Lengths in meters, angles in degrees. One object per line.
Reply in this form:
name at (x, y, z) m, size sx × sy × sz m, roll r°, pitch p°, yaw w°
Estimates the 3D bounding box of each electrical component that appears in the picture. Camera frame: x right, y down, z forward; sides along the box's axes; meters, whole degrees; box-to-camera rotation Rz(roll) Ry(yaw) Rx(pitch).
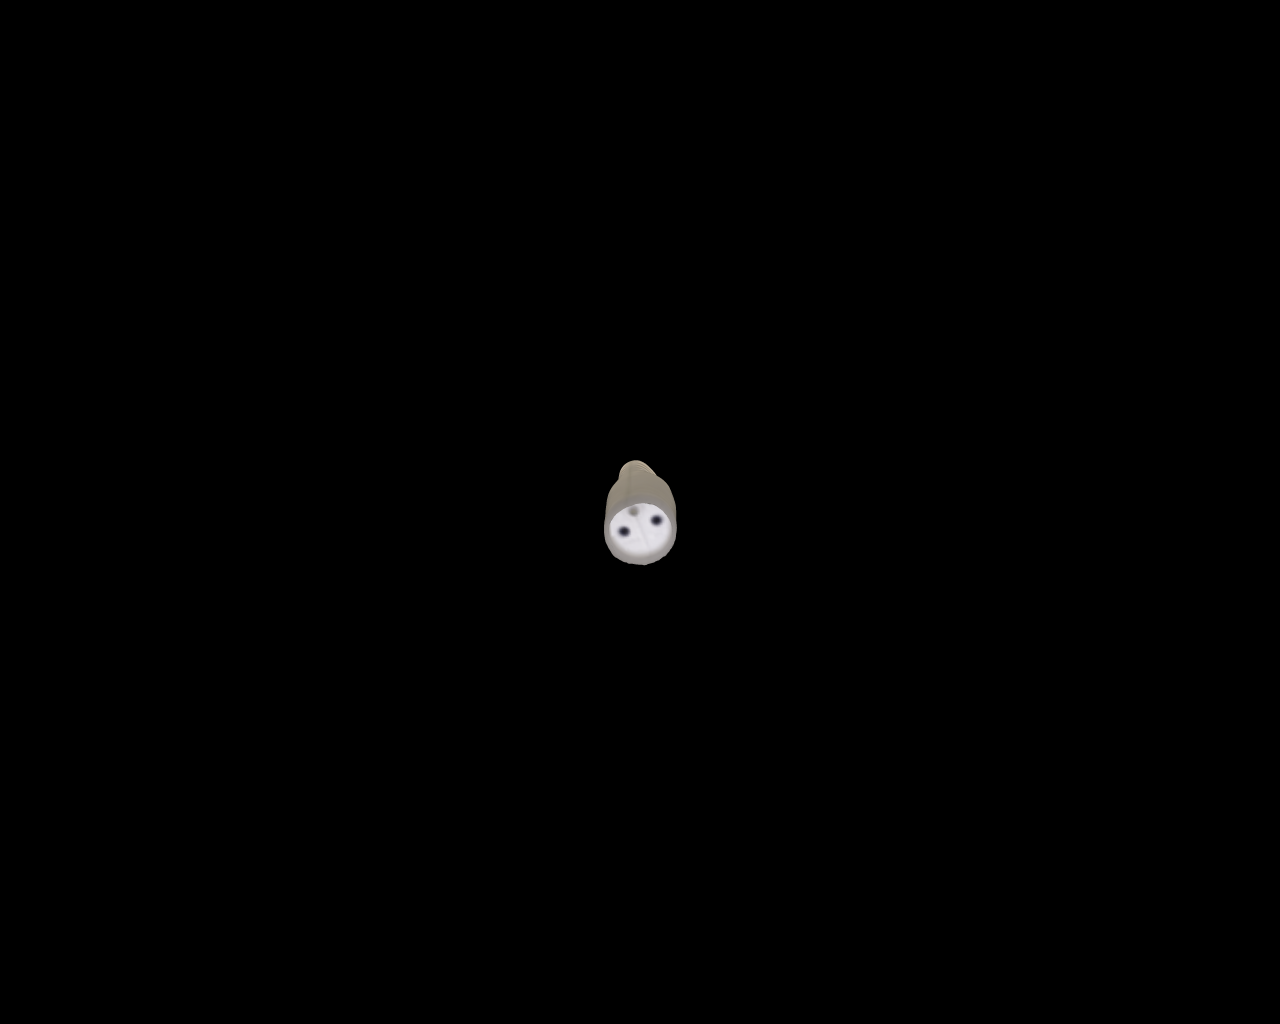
electrical component at (0.001, -0.003, 0.650) m, size 0.043 × 0.043 × 0.081 m, roll 0°, pitch 23°, yaw 0°
